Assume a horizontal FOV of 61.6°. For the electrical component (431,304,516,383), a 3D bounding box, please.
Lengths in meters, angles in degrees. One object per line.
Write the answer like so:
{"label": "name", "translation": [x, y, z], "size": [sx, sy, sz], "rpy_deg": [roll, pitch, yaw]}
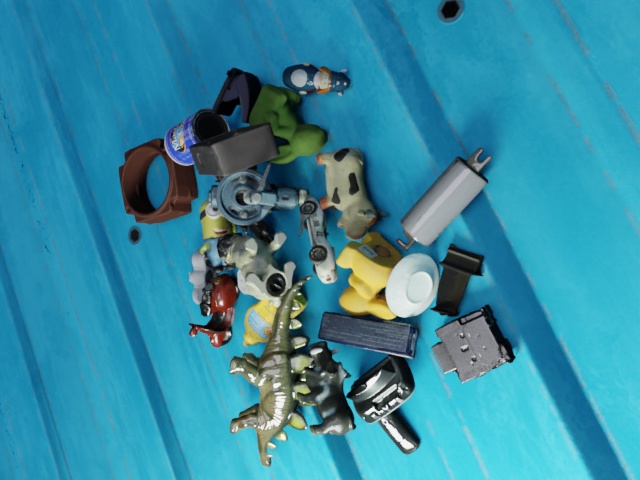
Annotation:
{"label": "electrical component", "translation": [0.284, 0.201, 1.019], "size": [0.134, 0.058, 0.115], "rpy_deg": [-34, 73, 26]}

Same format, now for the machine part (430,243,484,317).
{"label": "machine part", "translation": [0.262, 0.083, 1.040], "size": [0.084, 0.039, 0.138], "rpy_deg": [23, 101, 22]}

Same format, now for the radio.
{"label": "radio", "translation": [-0.186, -0.188, 1.129], "size": [0.230, 0.131, 0.073], "rpy_deg": [15, 127, 64]}

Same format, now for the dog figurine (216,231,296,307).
{"label": "dog figurine", "translation": [-0.154, 0.062, 1.197], "size": [0.191, 0.121, 0.172], "rpy_deg": [-8, 83, 55]}

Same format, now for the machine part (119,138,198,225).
{"label": "machine part", "translation": [-0.426, -0.151, 1.401], "size": [0.201, 0.087, 0.201], "rpy_deg": [-14, 86, 29]}

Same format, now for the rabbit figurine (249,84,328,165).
{"label": "rabbit figurine", "translation": [-0.071, -0.238, 1.180], "size": [0.170, 0.121, 0.159], "rpy_deg": [36, 102, 9]}

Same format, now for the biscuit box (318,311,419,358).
{"label": "biscuit box", "translation": [0.097, 0.192, 1.102], "size": [0.203, 0.059, 0.063], "rpy_deg": [6, 75, 30]}

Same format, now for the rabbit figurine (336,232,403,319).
{"label": "rabbit figurine", "translation": [0.106, 0.092, 1.104], "size": [0.162, 0.122, 0.173], "rpy_deg": [36, 122, 15]}

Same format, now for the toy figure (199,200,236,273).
{"label": "toy figure", "translation": [-0.252, -0.013, 1.308], "size": [0.089, 0.082, 0.180], "rpy_deg": [-4, 93, 36]}

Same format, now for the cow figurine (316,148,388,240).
{"label": "cow figurine", "translation": [0.067, -0.097, 1.124], "size": [0.127, 0.085, 0.194], "rpy_deg": [-8, 86, 35]}

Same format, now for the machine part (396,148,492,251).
{"label": "machine part", "translation": [0.236, -0.072, 1.028], "size": [0.079, 0.079, 0.243], "rpy_deg": [47, 112, 20]}

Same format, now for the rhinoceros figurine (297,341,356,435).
{"label": "rhinoceros figurine", "translation": [0.013, 0.297, 1.078], "size": [0.112, 0.073, 0.190], "rpy_deg": [-42, 51, 31]}

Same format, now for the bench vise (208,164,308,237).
{"label": "bench vise", "translation": [-0.122, -0.087, 1.137], "size": [0.224, 0.241, 0.128], "rpy_deg": [12, 91, -13]}

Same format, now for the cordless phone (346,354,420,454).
{"label": "cordless phone", "translation": [0.158, 0.340, 1.094], "size": [0.146, 0.089, 0.184], "rpy_deg": [-44, 82, 23]}

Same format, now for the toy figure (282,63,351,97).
{"label": "toy figure", "translation": [-0.008, -0.348, 1.175], "size": [0.155, 0.058, 0.064], "rpy_deg": [15, 137, 27]}

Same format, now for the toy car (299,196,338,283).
{"label": "toy car", "translation": [-0.002, -0.003, 1.138], "size": [0.056, 0.073, 0.202], "rpy_deg": [-13, 58, 1]}

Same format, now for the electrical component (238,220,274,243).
{"label": "electrical component", "translation": [-0.148, -0.018, 1.256], "size": [0.045, 0.078, 0.102], "rpy_deg": [-37, 75, -15]}

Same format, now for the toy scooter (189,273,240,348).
{"label": "toy scooter", "translation": [-0.258, 0.172, 1.284], "size": [0.075, 0.135, 0.183], "rpy_deg": [9, 95, 31]}

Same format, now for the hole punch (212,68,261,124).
{"label": "hole punch", "translation": [-0.173, -0.324, 1.230], "size": [0.092, 0.142, 0.115], "rpy_deg": [27, 104, 9]}

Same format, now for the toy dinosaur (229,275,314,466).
{"label": "toy dinosaur", "translation": [-0.094, 0.300, 1.196], "size": [0.199, 0.105, 0.470], "rpy_deg": [5, 103, 10]}
